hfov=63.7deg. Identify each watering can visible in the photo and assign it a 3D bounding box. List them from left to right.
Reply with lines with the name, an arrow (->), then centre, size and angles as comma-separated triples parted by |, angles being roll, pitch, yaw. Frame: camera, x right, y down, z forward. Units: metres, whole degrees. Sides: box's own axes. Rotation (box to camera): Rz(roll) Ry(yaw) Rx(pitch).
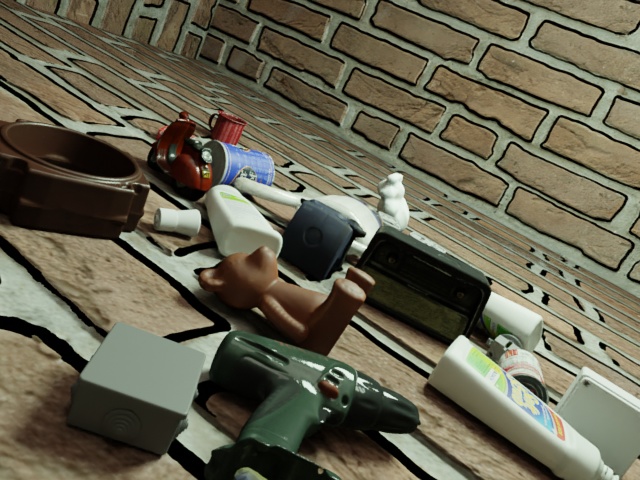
watering can -> 0.003, -0.055, 1.088 | 0.349, 0.103, 0.226 | 30, 16, 13

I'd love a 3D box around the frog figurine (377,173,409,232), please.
frog figurine -> 0.202, -0.099, 1.402 | 0.123, 0.157, 0.138 | 33, 18, 19

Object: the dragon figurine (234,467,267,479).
dragon figurine -> 0.106, 0.301, 0.276 | 0.239, 0.121, 0.418 | 35, 10, -40
